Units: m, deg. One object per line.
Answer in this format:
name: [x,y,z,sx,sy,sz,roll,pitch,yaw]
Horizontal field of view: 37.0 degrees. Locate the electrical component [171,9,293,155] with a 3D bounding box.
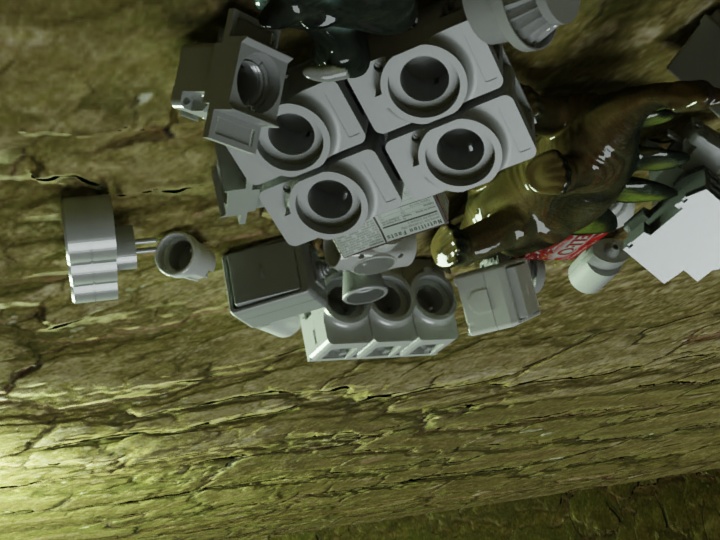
electrical component: [-0.082,-0.117,0.672,0.064,0.081,0.042,8,175,41]

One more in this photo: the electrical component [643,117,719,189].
electrical component: [0.289,-0.094,0.932,0.081,0.042,0.063,30,123,-6]

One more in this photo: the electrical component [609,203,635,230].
electrical component: [0.233,-0.065,1.014,0.043,0.043,0.062,-21,156,22]

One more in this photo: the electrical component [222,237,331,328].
electrical component: [-0.075,0.007,1.007,0.096,0.061,0.061,-17,159,12]

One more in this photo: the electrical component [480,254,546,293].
electrical component: [0.164,0.003,1.149,0.055,0.048,0.066,4,155,-18]

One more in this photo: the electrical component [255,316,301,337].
electrical component: [-0.097,0.040,1.106,0.043,0.043,0.081,-20,157,21]

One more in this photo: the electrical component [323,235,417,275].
electrical component: [0.016,-0.031,0.982,0.077,0.044,0.079,-1,157,-26]

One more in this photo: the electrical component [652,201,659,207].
electrical component: [0.332,-0.069,1.024,0.063,0.078,0.121,16,153,-9]

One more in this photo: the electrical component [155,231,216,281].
electrical component: [-0.153,-0.010,0.953,0.040,0.040,0.046,-18,164,16]

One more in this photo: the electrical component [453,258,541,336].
electrical component: [0.143,0.024,1.070,0.061,0.061,0.096,-15,179,26]

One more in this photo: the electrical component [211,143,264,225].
electrical component: [-0.079,-0.073,0.830,0.064,0.042,0.081,-10,160,-15]

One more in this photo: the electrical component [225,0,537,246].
electrical component: [0.012,-0.096,0.720,0.186,0.060,0.105,-20,121,20]

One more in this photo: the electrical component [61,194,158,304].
electrical component: [-0.204,-0.017,0.888,0.074,0.052,0.138,-6,158,-14]

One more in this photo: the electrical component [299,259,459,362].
electrical component: [0.018,0.039,1.098,0.150,0.089,0.062,-1,156,-27]

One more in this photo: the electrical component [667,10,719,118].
electrical component: [0.299,-0.128,0.786,0.109,0.108,0.056,8,128,-41]

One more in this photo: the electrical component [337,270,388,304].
electrical component: [0.000,0.000,1.038,0.045,0.055,0.045,-10,159,-4]

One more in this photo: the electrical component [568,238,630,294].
electrical component: [0.262,-0.009,1.172,0.043,0.043,0.081,-6,158,-15]
